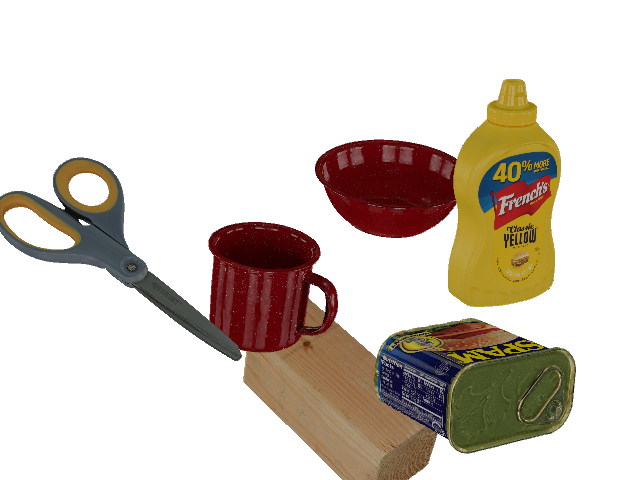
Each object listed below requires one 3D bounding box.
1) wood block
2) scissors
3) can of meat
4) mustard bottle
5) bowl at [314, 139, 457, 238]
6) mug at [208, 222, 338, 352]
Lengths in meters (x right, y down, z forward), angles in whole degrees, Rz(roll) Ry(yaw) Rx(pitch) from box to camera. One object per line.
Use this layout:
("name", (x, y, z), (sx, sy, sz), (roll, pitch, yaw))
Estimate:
("wood block", (0.019, 0.168, 1.136), (0.090, 0.090, 0.206), (-27, 53, -33))
("scissors", (-0.124, 0.004, 0.722), (0.202, 0.096, 0.016), (23, -34, 10))
("can of meat", (0.097, 0.089, 0.687), (0.101, 0.057, 0.084), (-6, 15, -32))
("mustard bottle", (0.159, -0.042, 0.909), (0.096, 0.192, 0.058), (-10, 24, -21))
("bowl", (0.073, -0.048, 1.104), (0.162, 0.055, 0.162), (3, 29, -2))
("mug", (-0.039, 0.043, 0.890), (0.117, 0.081, 0.093), (16, 26, 19))
